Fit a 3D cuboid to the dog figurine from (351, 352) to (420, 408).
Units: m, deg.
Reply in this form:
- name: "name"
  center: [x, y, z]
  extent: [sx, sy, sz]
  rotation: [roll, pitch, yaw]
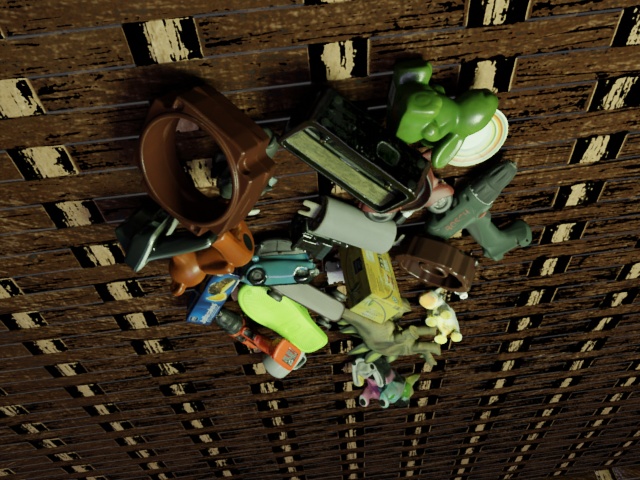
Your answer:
- name: "dog figurine"
  center: [0.200, 0.400, 1.564]
  extent: [0.108, 0.191, 0.219]
  rotation: [-19, 171, 38]

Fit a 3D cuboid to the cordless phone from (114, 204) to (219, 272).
- name: "cordless phone"
  center: [-0.253, -0.018, 0.964]
  extent: [0.184, 0.147, 0.088]
  rotation: [-8, 118, 18]

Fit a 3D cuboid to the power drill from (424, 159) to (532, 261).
- name: "power drill"
  center: [0.346, -0.047, 1.095]
  extent: [0.207, 0.086, 0.232]
  rotation: [26, 130, -37]

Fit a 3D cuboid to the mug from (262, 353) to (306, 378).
- name: "mug"
  center: [-0.080, 0.308, 1.426]
  extent: [0.109, 0.081, 0.107]
  rotation: [30, 118, -29]

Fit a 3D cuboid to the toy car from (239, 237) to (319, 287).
- name: "toy car"
  center: [-0.086, 0.044, 1.102]
  extent: [0.162, 0.103, 0.109]
  rotation: [-6, 174, 7]

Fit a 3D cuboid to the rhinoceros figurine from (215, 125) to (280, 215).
- name: "rhinoceros figurine"
  center: [-0.126, -0.123, 0.942]
  extent: [0.112, 0.073, 0.190]
  rotation: [3, 137, -24]

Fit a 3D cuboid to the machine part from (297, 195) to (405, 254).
- name: "machine part"
  center: [0.064, -0.029, 1.070]
  extent: [0.243, 0.079, 0.079]
  rotation: [18, 132, -28]

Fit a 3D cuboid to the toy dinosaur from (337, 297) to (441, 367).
- name: "toy dinosaur"
  center: [0.158, 0.238, 1.370]
  extent: [0.198, 0.105, 0.470]
  rotation: [-30, 131, 26]

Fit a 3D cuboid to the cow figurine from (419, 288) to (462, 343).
- name: "cow figurine"
  center: [0.296, 0.171, 1.337]
  extent: [0.068, 0.098, 0.167]
  rotation: [-19, 119, 21]

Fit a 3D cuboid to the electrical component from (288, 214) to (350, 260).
- name: "electrical component"
  center: [-0.002, -0.003, 1.092]
  extent: [0.119, 0.075, 0.047]
  rotation: [17, 132, -30]

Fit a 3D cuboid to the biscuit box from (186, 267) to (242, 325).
- name: "biscuit box"
  center: [-0.237, 0.110, 1.188]
  extent: [0.059, 0.063, 0.202]
  rotation: [16, 133, -24]

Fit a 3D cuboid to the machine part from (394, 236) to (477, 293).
- name: "machine part"
  center: [0.245, 0.050, 1.141]
  extent: [0.179, 0.056, 0.179]
  rotation: [22, 166, 6]

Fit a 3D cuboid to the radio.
- name: "radio"
  center: [0.058, -0.138, 0.871]
  extent: [0.229, 0.073, 0.131]
  rotation: [32, 161, -18]

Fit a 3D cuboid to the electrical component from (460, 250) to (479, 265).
- name: "electrical component"
  center: [0.304, 0.064, 1.242]
  extent: [0.078, 0.045, 0.102]
  rotation: [9, 140, -45]

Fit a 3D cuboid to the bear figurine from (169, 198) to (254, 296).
- name: "bear figurine"
  center: [-0.232, 0.020, 1.050]
  extent: [0.196, 0.120, 0.131]
  rotation: [-17, 135, 18]

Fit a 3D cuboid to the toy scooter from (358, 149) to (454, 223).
- name: "toy scooter"
  center: [0.160, -0.105, 1.002]
  extent: [0.184, 0.075, 0.135]
  rotation: [-7, 132, 0]

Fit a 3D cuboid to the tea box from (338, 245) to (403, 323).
- name: "tea box"
  center: [0.103, 0.078, 1.126]
  extent: [0.098, 0.170, 0.068]
  rotation: [28, 128, -32]

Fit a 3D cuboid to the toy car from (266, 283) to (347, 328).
- name: "toy car"
  center: [-0.031, 0.122, 1.204]
  extent: [0.202, 0.053, 0.089]
  rotation: [30, 86, -20]

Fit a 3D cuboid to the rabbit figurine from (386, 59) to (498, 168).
- name: "rabbit figurine"
  center: [0.199, -0.194, 0.865]
  extent: [0.170, 0.121, 0.158]
  rotation: [-1, 136, -7]

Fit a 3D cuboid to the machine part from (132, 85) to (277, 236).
- name: "machine part"
  center: [-0.186, -0.120, 0.844]
  extent: [0.201, 0.087, 0.201]
  rotation: [42, 129, 4]
